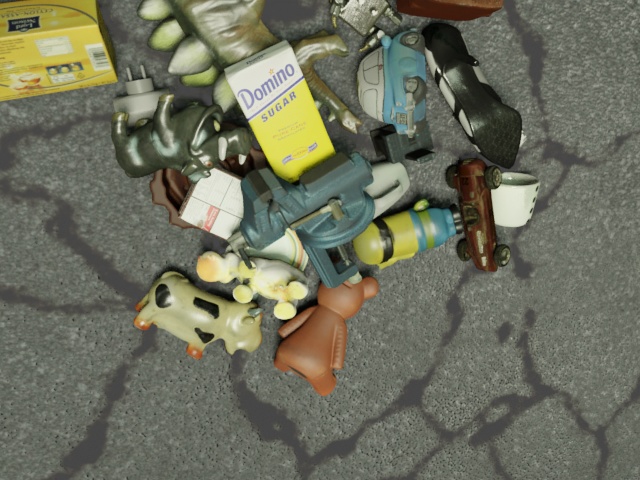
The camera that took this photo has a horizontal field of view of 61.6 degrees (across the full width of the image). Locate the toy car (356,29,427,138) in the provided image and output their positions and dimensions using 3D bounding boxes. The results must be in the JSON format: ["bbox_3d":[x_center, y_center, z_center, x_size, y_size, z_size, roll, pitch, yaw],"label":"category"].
[{"bbox_3d":[0.104,-0.225,0.787,0.103,0.162,0.109,0,148,10],"label":"toy car"}]

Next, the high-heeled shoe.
[{"bbox_3d":[0.231,-0.222,0.848,0.086,0.145,0.248,-34,129,0],"label":"high-heeled shoe"}]

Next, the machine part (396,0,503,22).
[{"bbox_3d":[0.184,-0.422,0.758,0.201,0.087,0.200,-3,99,-22],"label":"machine part"}]

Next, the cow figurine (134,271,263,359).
[{"bbox_3d":[-0.175,0.116,0.842,0.195,0.086,0.127,34,101,-19],"label":"cow figurine"}]

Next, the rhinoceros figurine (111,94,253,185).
[{"bbox_3d":[-0.181,-0.127,0.696,0.190,0.073,0.112,-6,88,16],"label":"rhinoceros figurine"}]

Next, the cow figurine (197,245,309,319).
[{"bbox_3d":[-0.099,0.050,0.819,0.167,0.098,0.068,23,110,-2],"label":"cow figurine"}]

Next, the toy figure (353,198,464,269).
[{"bbox_3d":[0.141,-0.015,0.870,0.180,0.089,0.082,-15,68,4],"label":"toy figure"}]

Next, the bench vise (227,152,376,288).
[{"bbox_3d":[-0.007,-0.007,0.761,0.224,0.129,0.240,-39,131,-13],"label":"bench vise"}]

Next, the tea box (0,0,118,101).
[{"bbox_3d":[-0.355,-0.241,0.678,0.170,0.068,0.098,-11,151,-11],"label":"tea box"}]

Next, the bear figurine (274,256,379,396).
[{"bbox_3d":[0.010,0.137,0.890,0.120,0.131,0.196,25,66,14],"label":"bear figurine"}]

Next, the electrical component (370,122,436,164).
[{"bbox_3d":[0.131,-0.149,0.821,0.075,0.119,0.047,-21,110,-5],"label":"electrical component"}]

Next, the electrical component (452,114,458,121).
[{"bbox_3d":[0.255,-0.214,0.883,0.094,0.021,0.063,42,92,-15],"label":"electrical component"}]

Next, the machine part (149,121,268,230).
[{"bbox_3d":[-0.164,-0.096,0.796,0.179,0.056,0.179,-3,105,-12],"label":"machine part"}]

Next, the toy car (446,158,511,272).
[{"bbox_3d":[0.262,-0.037,0.897,0.053,0.089,0.201,-27,114,-38],"label":"toy car"}]

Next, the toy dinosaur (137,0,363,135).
[{"bbox_3d":[-0.126,-0.288,0.725,0.471,0.105,0.198,39,95,-19],"label":"toy dinosaur"}]

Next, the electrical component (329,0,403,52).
[{"bbox_3d":[0.062,-0.328,0.785,0.102,0.045,0.078,39,116,-23],"label":"electrical component"}]

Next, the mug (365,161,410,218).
[{"bbox_3d":[0.091,-0.082,0.841,0.107,0.110,0.080,-33,108,-18],"label":"mug"}]
